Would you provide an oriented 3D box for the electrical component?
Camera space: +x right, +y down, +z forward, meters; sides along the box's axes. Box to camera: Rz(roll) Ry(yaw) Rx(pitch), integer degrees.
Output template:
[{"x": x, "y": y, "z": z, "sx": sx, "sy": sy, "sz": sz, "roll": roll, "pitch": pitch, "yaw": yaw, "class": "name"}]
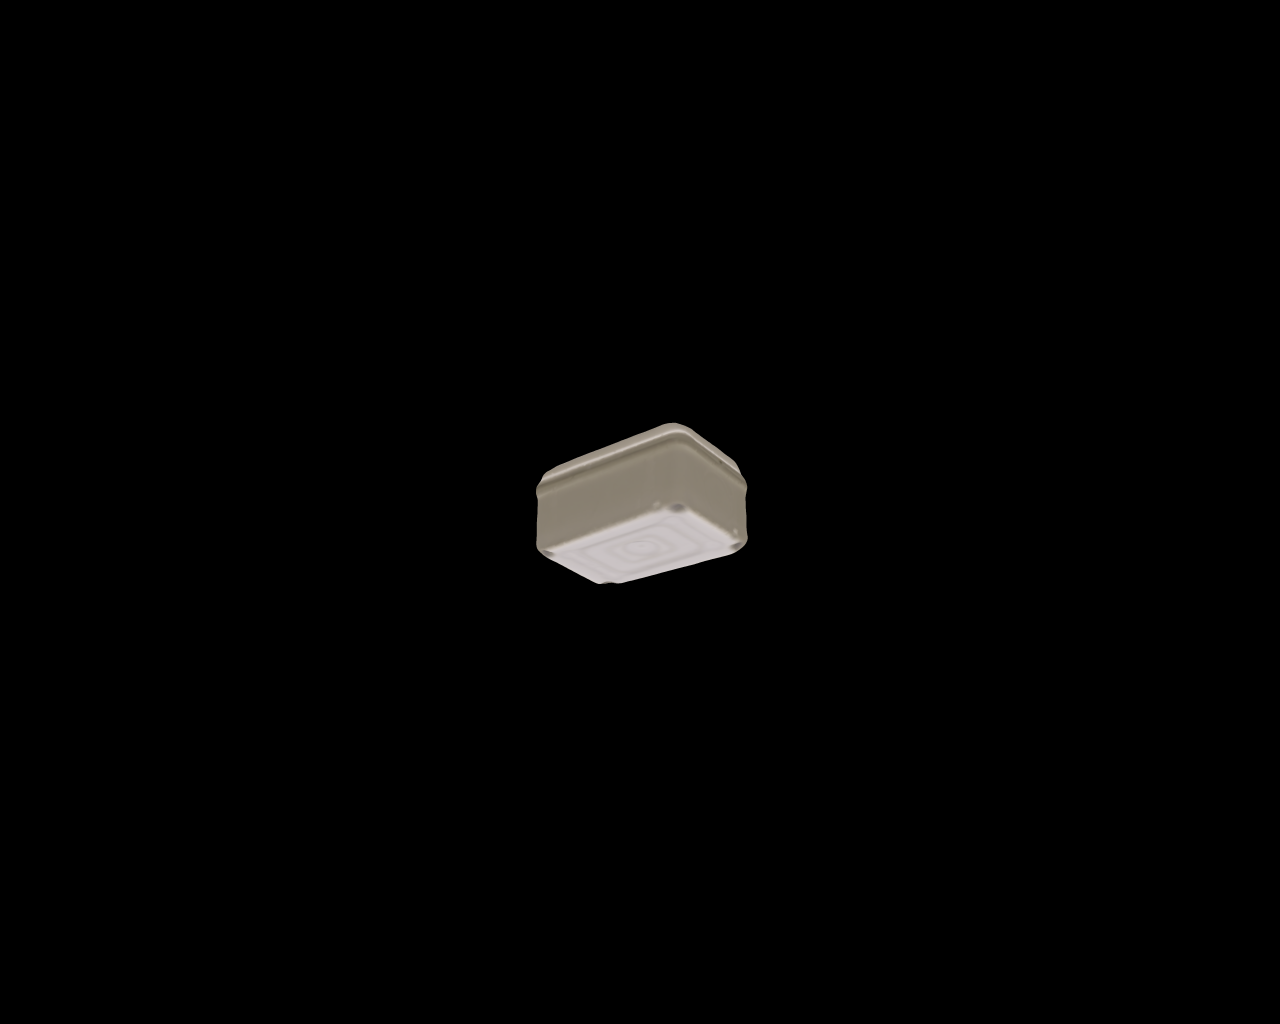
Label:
[{"x": 0.001, "y": -0.003, "z": 0.650, "sx": 0.113, "sy": 0.057, "sz": 0.078, "roll": -18, "pitch": -32, "yaw": 31, "class": "electrical component"}]
